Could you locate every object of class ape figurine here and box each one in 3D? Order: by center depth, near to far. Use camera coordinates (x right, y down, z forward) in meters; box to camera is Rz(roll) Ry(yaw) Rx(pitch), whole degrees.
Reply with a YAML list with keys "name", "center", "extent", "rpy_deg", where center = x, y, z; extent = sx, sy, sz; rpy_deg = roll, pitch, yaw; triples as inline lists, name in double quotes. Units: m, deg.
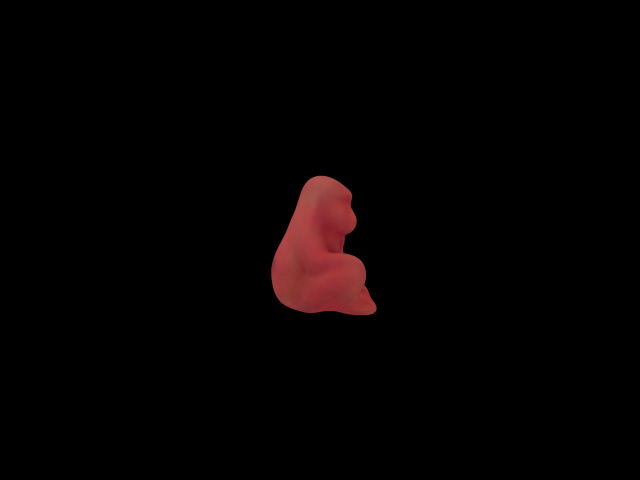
- name: "ape figurine"
  center: [0.004, 0.001, 0.400]
  extent: [0.076, 0.092, 0.078]
  rpy_deg: [3, 15, 10]
